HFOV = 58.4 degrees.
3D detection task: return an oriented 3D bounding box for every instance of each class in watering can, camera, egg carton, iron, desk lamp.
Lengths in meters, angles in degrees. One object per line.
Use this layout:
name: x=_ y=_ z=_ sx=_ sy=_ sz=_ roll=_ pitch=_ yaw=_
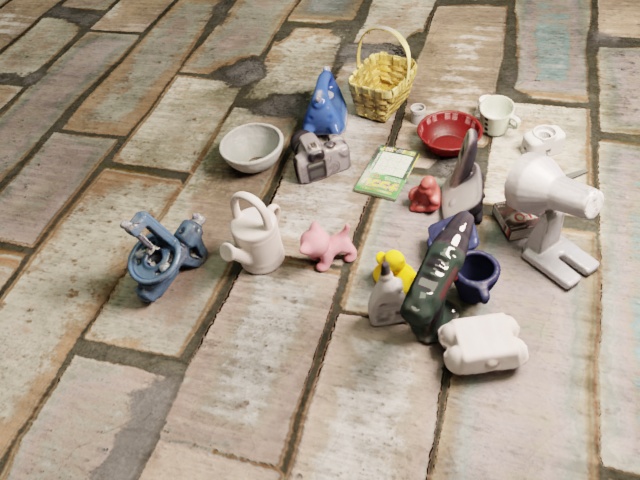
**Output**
watering can: x=-0.140 y=-0.018 z=1.203 sx=0.100 sy=0.194 sz=0.173 roll=4 pitch=49 yaw=12
camera: x=-0.011 y=-0.232 z=1.440 sx=0.143 sy=0.101 sz=0.136 roll=-20 pitch=49 yaw=-10
egg carton: x=0.294 y=0.191 z=1.038 sx=0.150 sy=0.069 sz=0.107 roll=-9 pitch=48 yaw=0
iron: x=0.013 y=-0.393 z=1.554 sx=0.118 sy=0.142 sz=0.258 roll=0 pitch=48 yaw=9
desk lamp: x=0.464 y=-0.048 z=1.132 sx=0.118 sy=0.214 sz=0.202 roll=-31 pitch=51 yaw=-19

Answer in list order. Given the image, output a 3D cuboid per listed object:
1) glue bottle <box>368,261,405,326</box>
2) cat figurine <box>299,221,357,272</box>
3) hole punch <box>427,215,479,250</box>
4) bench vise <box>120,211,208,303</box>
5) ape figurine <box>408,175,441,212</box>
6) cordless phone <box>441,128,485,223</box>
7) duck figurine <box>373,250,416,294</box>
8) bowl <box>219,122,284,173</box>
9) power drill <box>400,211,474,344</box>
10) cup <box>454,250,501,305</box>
glue bottle: x=0.126 y=0.098 z=1.075 sx=0.078 sy=0.173 sz=0.037 roll=-8 pitch=48 yaw=1
cat figurine: x=0.011 y=0.004 z=1.213 sx=0.128 sy=0.118 sz=0.067 roll=-22 pitch=49 yaw=-12
hole punch: x=0.275 y=0.003 z=1.195 sx=0.101 sy=0.091 sz=0.108 roll=-6 pitch=48 yaw=2
bench vise: x=-0.335 y=-0.002 z=1.198 sx=0.121 sy=0.220 sz=0.207 roll=9 pitch=50 yaw=16
ape figurine: x=0.243 y=-0.108 z=1.300 sx=0.076 sy=0.092 sz=0.077 roll=-30 pitch=51 yaw=-18
cordless phone: x=0.317 y=-0.137 z=1.252 sx=0.094 sy=0.185 sz=0.147 roll=-1 pitch=48 yaw=7
duck figurine: x=0.156 y=0.059 z=1.165 sx=0.104 sy=0.086 sz=0.078 roll=26 pitch=57 yaw=28
bowl: x=-0.171 y=-0.225 z=1.474 sx=0.167 sy=0.075 sz=0.167 roll=-4 pitch=48 yaw=5
power drill: x=0.218 y=0.085 z=1.050 sx=0.075 sy=0.209 sz=0.230 roll=20 pitch=54 yaw=24
cup: x=0.302 y=0.091 z=1.110 sx=0.091 sy=0.095 sz=0.117 roll=-9 pitch=48 yaw=0
